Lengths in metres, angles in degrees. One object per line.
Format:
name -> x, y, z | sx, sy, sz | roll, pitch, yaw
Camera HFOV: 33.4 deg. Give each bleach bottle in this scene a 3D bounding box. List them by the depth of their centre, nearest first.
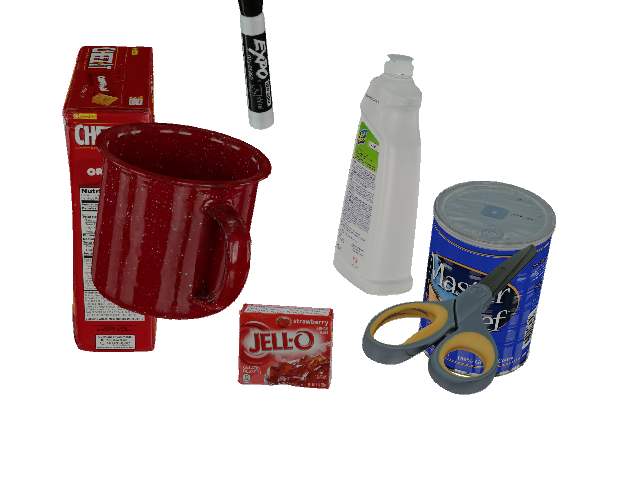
bleach bottle -> 0.072, -0.074, 1.161 | 0.068, 0.251, 0.103 | -4, 23, -29

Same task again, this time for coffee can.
coffee can -> 0.143, 0.033, 0.932 | 0.103, 0.140, 0.103 | 2, 33, -2

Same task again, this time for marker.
marker -> -0.046, -0.133, 0.755 | 0.020, 0.121, 0.020 | -2, 41, 1

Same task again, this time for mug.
mug -> -0.071, -0.005, 0.565 | 0.093, 0.081, 0.117 | -6, 28, -38

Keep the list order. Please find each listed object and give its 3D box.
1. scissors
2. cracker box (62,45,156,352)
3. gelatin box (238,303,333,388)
scissors -> 0.117, 0.052, 0.732 | 0.201, 0.016, 0.096 | -18, 42, -37
cracker box -> -0.174, -0.038, 0.897 | 0.072, 0.214, 0.164 | -1, 27, -8
gelatin box -> -0.033, 0.101, 1.016 | 0.089, 0.073, 0.030 | 3, 13, 5
